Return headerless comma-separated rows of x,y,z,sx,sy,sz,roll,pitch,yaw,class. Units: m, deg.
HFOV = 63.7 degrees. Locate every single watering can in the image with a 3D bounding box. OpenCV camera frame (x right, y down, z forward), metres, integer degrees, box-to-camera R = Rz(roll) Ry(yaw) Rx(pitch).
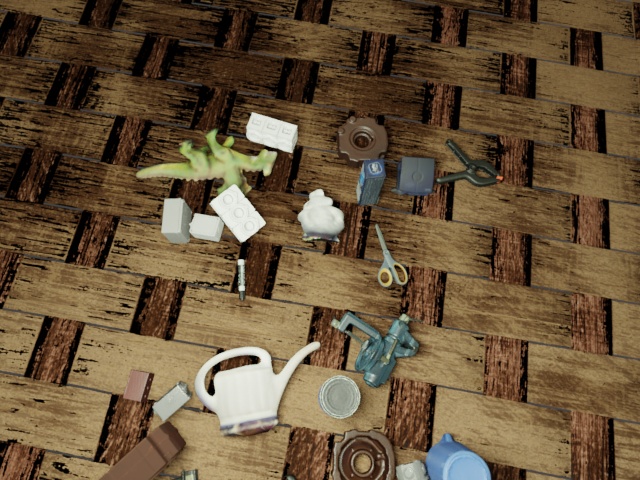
-0.155,0.392,1.370,0.348,0.102,0.228,-9,72,-5,watering can

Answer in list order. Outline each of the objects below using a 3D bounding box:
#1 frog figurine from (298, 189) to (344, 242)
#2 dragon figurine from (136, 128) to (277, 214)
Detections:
0.005,-0.078,1.542,0.137,0.122,0.160,-1,82,18,frog figurine
-0.326,-0.195,1.584,0.412,0.121,0.244,-28,82,-10,dragon figurine
